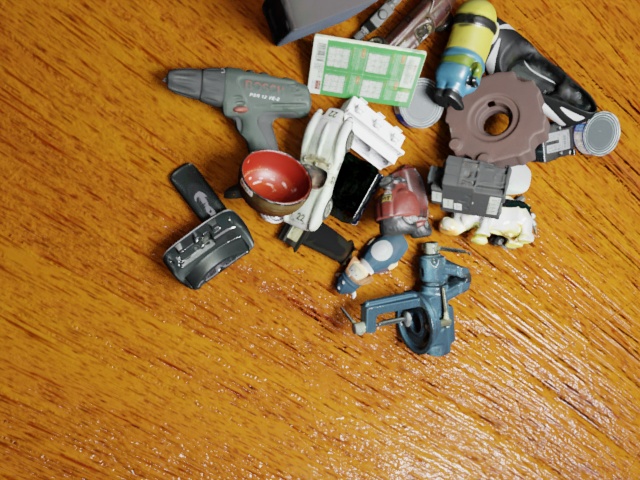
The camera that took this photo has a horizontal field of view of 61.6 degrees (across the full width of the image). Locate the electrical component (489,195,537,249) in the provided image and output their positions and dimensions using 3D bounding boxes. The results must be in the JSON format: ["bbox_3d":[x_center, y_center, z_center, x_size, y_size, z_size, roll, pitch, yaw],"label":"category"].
[{"bbox_3d":[0.374,-0.029,1.047,0.102,0.045,0.078,-32,109,-6],"label":"electrical component"}]

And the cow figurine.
[{"bbox_3d":[0.307,-0.043,0.997,0.167,0.068,0.098,8,76,1],"label":"cow figurine"}]

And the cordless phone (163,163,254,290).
[{"bbox_3d":[-0.211,-0.022,0.888,0.146,0.089,0.184,-36,97,-4],"label":"cordless phone"}]

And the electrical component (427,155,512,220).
[{"bbox_3d":[0.252,-0.090,0.923,0.134,0.114,0.058,12,70,14],"label":"electrical component"}]

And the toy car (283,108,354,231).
[{"bbox_3d":[-0.003,-0.114,0.869,0.074,0.056,0.201,20,98,20],"label":"toy car"}]

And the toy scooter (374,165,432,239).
[{"bbox_3d":[0.145,-0.072,0.938,0.075,0.184,0.135,-10,84,29],"label":"toy scooter"}]

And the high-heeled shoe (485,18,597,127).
[{"bbox_3d":[0.377,-0.297,0.937,0.086,0.145,0.248,-46,111,-2],"label":"high-heeled shoe"}]

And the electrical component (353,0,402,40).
[{"bbox_3d":[0.094,-0.366,0.889,0.094,0.063,0.021,-46,106,0],"label":"electrical component"}]

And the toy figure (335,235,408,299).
[{"bbox_3d":[0.090,0.043,0.982,0.154,0.064,0.057,-38,134,-8],"label":"toy figure"}]

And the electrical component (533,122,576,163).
[{"bbox_3d":[0.424,-0.187,1.025,0.119,0.048,0.074,-11,104,-14],"label":"electrical component"}]

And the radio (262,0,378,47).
[{"bbox_3d":[-0.008,-0.345,0.783,0.131,0.230,0.073,-22,106,-4],"label":"radio"}]

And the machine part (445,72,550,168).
[{"bbox_3d":[0.303,-0.203,0.928,0.179,0.180,0.056,-61,151,4],"label":"machine part"}]

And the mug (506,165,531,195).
[{"bbox_3d":[0.340,-0.134,1.005,0.107,0.081,0.109,19,70,-26],"label":"mug"}]

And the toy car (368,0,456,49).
[{"bbox_3d":[0.152,-0.342,0.899,0.202,0.053,0.089,-46,147,-3],"label":"toy car"}]

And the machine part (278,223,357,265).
[{"bbox_3d":[-0.002,-0.003,0.959,0.139,0.039,0.084,26,86,-17],"label":"machine part"}]

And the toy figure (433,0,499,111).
[{"bbox_3d":[0.246,-0.313,0.904,0.082,0.089,0.180,22,84,15],"label":"toy figure"}]

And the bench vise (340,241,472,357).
[{"bbox_3d":[0.167,0.117,0.983,0.241,0.129,0.223,-8,110,-23],"label":"bench vise"}]

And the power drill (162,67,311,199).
[{"bbox_3d":[-0.128,-0.172,0.872,0.232,0.086,0.207,-6,96,-16],"label":"power drill"}]

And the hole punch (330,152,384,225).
[{"bbox_3d":[0.040,-0.094,0.932,0.116,0.092,0.142,32,99,15],"label":"hole punch"}]
